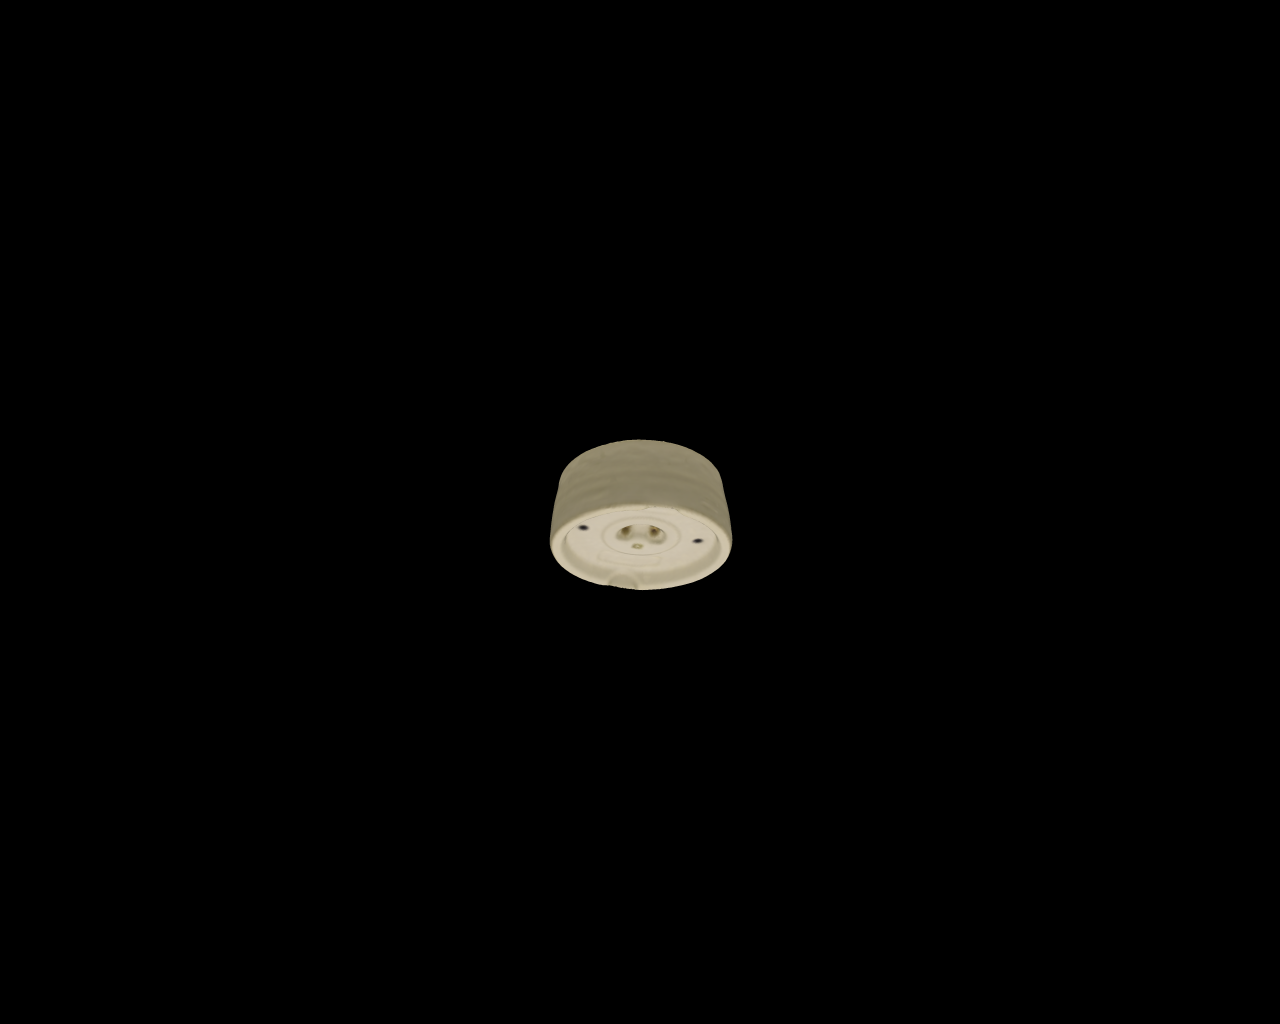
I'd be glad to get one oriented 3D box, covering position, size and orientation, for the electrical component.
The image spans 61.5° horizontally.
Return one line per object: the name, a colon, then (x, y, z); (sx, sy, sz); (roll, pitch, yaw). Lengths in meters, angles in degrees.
electrical component: (0.001, -0.003, 0.650); (0.108, 0.060, 0.108); (0, -30, 0)
